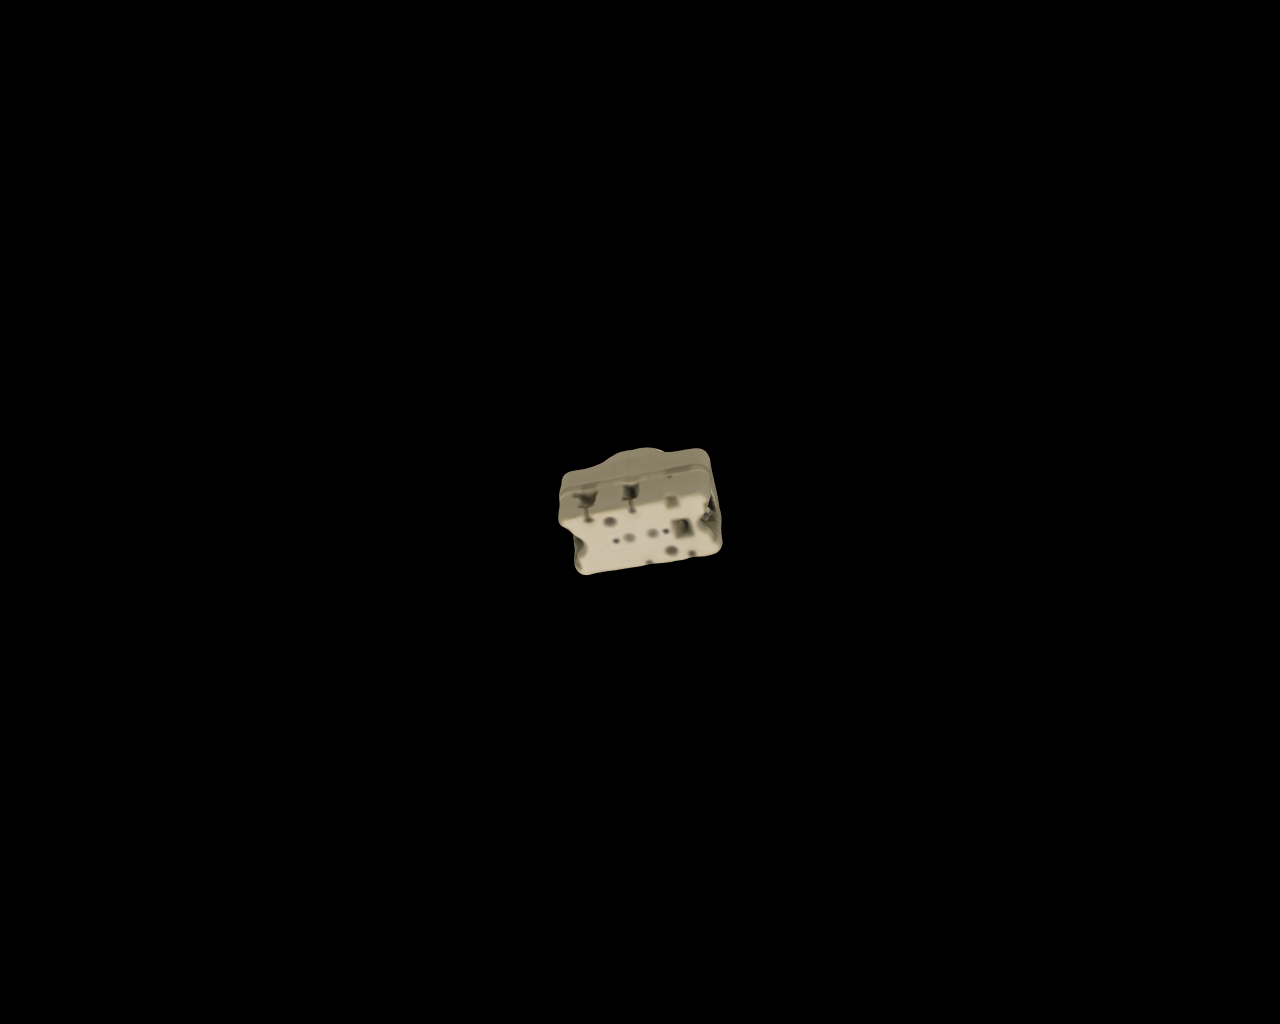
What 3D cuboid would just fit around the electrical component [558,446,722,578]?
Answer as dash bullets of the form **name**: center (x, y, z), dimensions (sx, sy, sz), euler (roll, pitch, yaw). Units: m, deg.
- **electrical component**: center (0.001, -0.003, 0.650), dimensions (0.089, 0.050, 0.056), euler (-10, 36, 8)
